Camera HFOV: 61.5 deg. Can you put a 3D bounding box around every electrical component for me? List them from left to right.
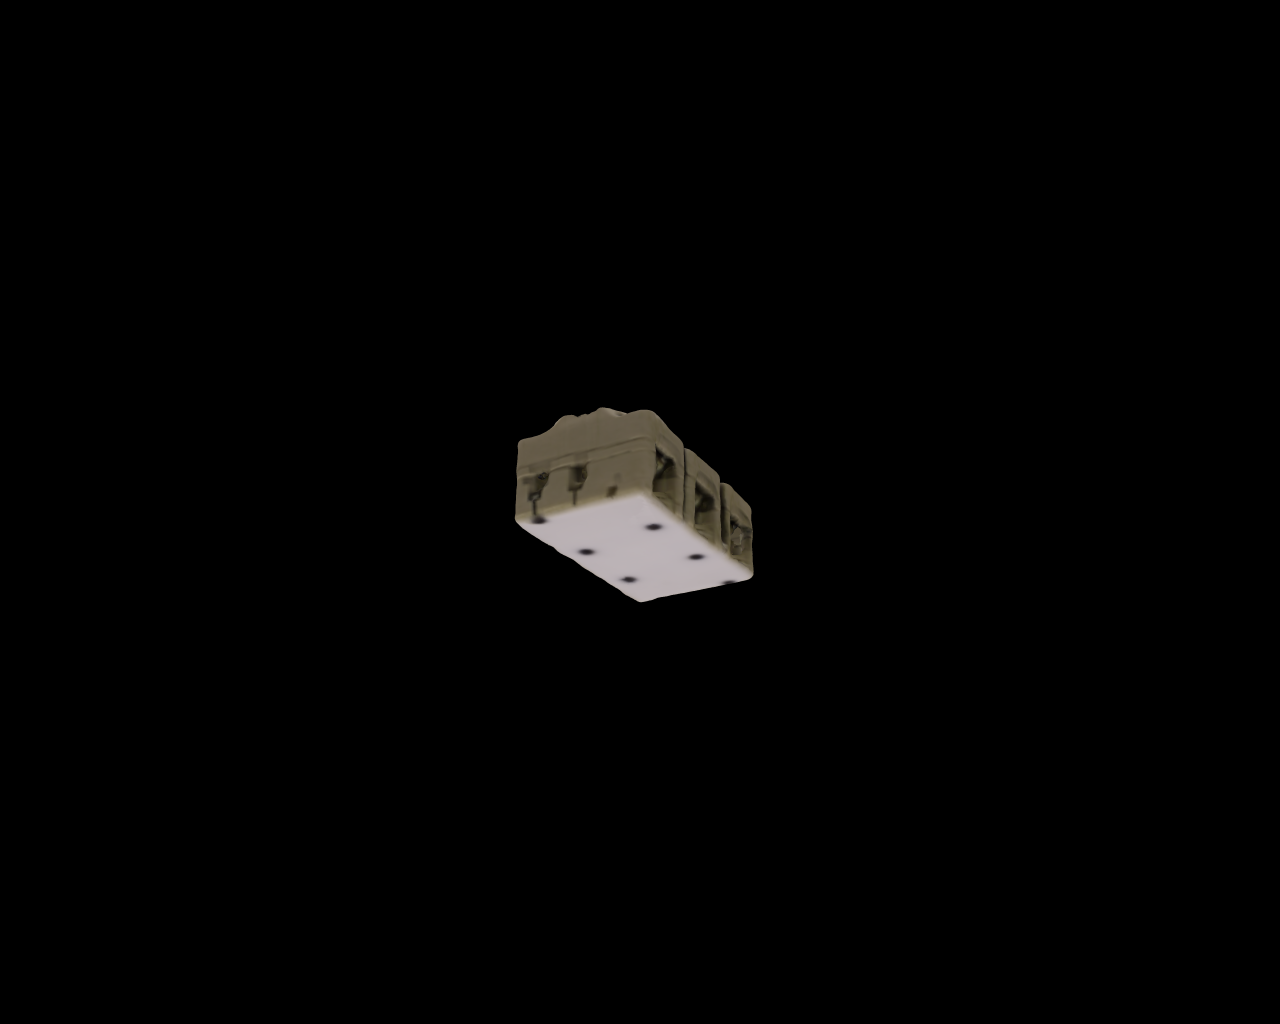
[{"bbox_3d":[0.001,-0.003,0.650,0.089,0.062,0.150,-12,-27,25],"label":"electrical component"}]
